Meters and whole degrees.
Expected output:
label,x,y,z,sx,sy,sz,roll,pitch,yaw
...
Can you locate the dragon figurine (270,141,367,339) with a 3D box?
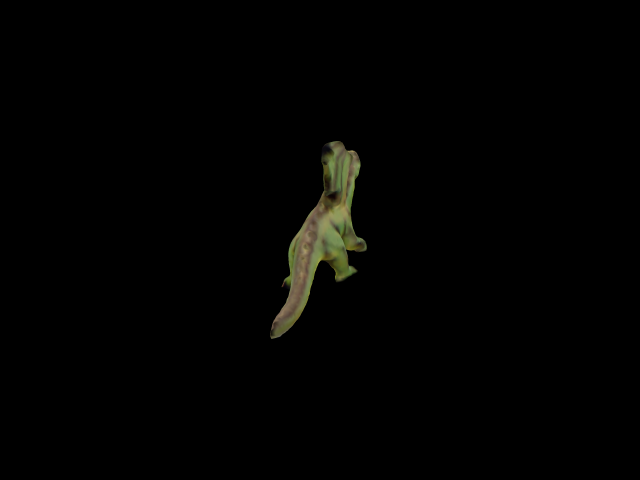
label,x,y,z,sx,sy,sz,roll,pitch,yaw
dragon figurine,0.003,-0.043,0.850,0.122,0.238,0.418,6,25,14
